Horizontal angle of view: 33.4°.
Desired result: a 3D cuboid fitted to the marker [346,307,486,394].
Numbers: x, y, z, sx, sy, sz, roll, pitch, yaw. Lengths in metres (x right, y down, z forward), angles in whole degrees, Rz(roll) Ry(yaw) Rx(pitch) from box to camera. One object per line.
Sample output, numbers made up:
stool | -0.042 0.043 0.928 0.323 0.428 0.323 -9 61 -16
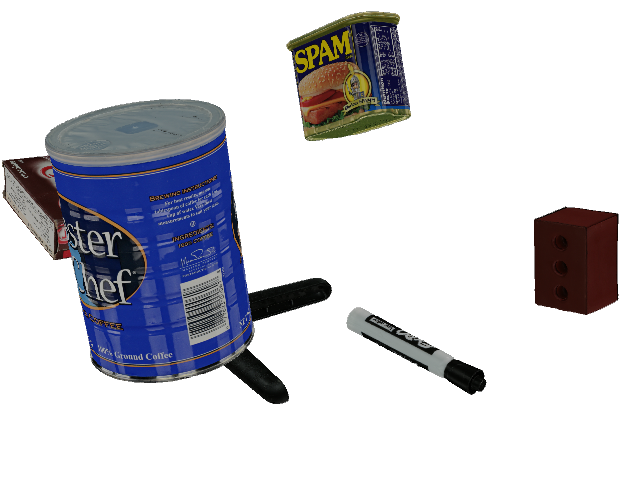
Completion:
marker | 0.068 0.079 0.768 0.121 0.020 0.020 26 17 38

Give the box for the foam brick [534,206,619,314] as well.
foam brick | 0.214 0.016 0.893 0.053 0.078 0.051 11 22 43

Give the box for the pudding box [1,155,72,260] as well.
pudding box | -0.187 -0.030 0.834 0.089 0.039 0.114 -10 31 -35

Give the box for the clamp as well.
clamp | -0.103 0.087 1.017 0.210 0.036 0.164 3 36 8

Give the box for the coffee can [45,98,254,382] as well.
coffee can | -0.098 -0.002 0.632 0.103 0.140 0.103 -5 23 2

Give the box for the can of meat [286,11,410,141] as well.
can of meat | 0.024 -0.133 0.884 0.057 0.084 0.102 -6 -4 -42
